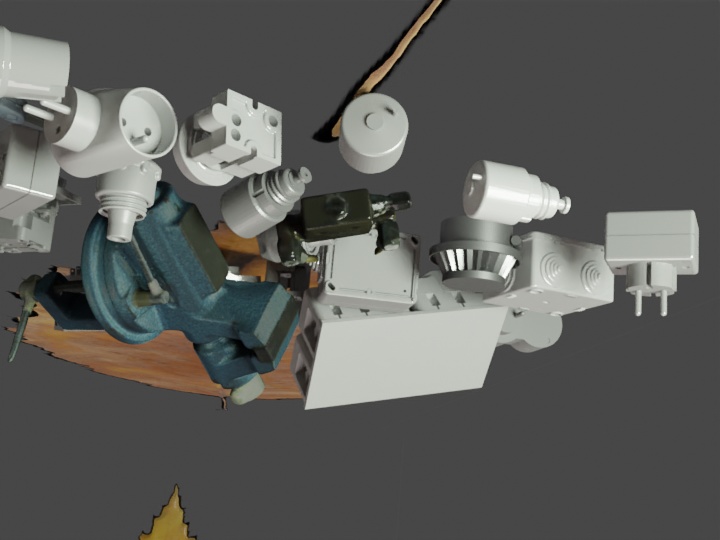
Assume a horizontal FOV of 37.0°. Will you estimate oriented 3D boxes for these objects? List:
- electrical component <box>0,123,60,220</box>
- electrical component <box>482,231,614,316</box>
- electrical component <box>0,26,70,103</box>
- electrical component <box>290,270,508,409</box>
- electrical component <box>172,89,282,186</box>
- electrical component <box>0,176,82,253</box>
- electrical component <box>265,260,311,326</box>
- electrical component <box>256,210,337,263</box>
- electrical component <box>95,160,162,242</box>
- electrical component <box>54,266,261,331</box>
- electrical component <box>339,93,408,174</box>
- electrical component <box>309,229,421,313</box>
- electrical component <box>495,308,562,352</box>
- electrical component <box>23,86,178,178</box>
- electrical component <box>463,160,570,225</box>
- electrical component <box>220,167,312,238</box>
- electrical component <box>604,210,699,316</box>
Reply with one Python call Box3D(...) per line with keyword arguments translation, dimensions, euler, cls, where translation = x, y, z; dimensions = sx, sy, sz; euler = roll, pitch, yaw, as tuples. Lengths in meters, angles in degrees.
Box3D(translation=(-0.263, -0.073, 0.761), dimensions=(0.076, 0.047, 0.083), euler=(15, 163, -35), cls="electrical component")
Box3D(translation=(0.163, 0.006, 0.936), dimensions=(0.100, 0.048, 0.100), euler=(10, 165, -23), cls="electrical component")
Box3D(translation=(-0.187, -0.112, 0.594), dimensions=(0.046, 0.040, 0.040), euler=(4, 168, -25), cls="electrical component")
Box3D(translation=(0.034, 0.063, 1.024), dimensions=(0.186, 0.060, 0.105), euler=(-4, 129, -22), cls="electrical component")
Box3D(translation=(-0.084, -0.081, 0.675), dimensions=(0.055, 0.048, 0.066), euler=(-17, 155, 40), cls="electrical component")
Box3D(translation=(-0.264, -0.046, 0.839), dimensions=(0.081, 0.063, 0.042), euler=(-1, 166, 23), cls="electrical component")
Box3D(translation=(-0.070, 0.018, 1.035), dimensions=(0.042, 0.063, 0.081), euler=(4, 166, 6), cls="electrical component")
Box3D(translation=(-0.050, -0.028, 0.881), dimensions=(0.062, 0.043, 0.043), euler=(-2, 165, 20), cls="electrical component")
Box3D(translation=(-0.172, -0.052, 0.784), dimensions=(0.048, 0.062, 0.048), euler=(5, 166, 1), cls="electrical component")
Box3D(translation=(-0.200, 0.028, 1.056), dimensions=(0.186, 0.060, 0.105), euler=(0, 178, -20), cls="electrical component")
Box3D(translation=(0.007, -0.078, 0.660), dimensions=(0.040, 0.040, 0.078), euler=(5, 167, -2), cls="electrical component")
Box3D(translation=(0.000, 0.000, 0.939), dimensions=(0.096, 0.061, 0.061), euler=(7, 166, -8), cls="electrical component")
Box3D(translation=(0.146, 0.050, 1.114), dimensions=(0.138, 0.052, 0.074), euler=(8, 166, -14), cls="electrical component")
Box3D(translation=(-0.168, -0.090, 0.664), dimensions=(0.077, 0.044, 0.079), euler=(-8, 161, 42), cls="electrical component")
Box3D(translation=(0.107, -0.051, 0.739), dimensions=(0.078, 0.040, 0.040), euler=(9, 166, -17), cls="electrical component")
Box3D(translation=(-0.068, -0.053, 0.792), dimensions=(0.078, 0.040, 0.040), euler=(-27, 150, 33), cls="electrical component")
Box3D(translation=(0.223, -0.002, 0.820), dimensions=(0.066, 0.076, 0.047), euler=(-1, 165, 21), cls="electrical component")
